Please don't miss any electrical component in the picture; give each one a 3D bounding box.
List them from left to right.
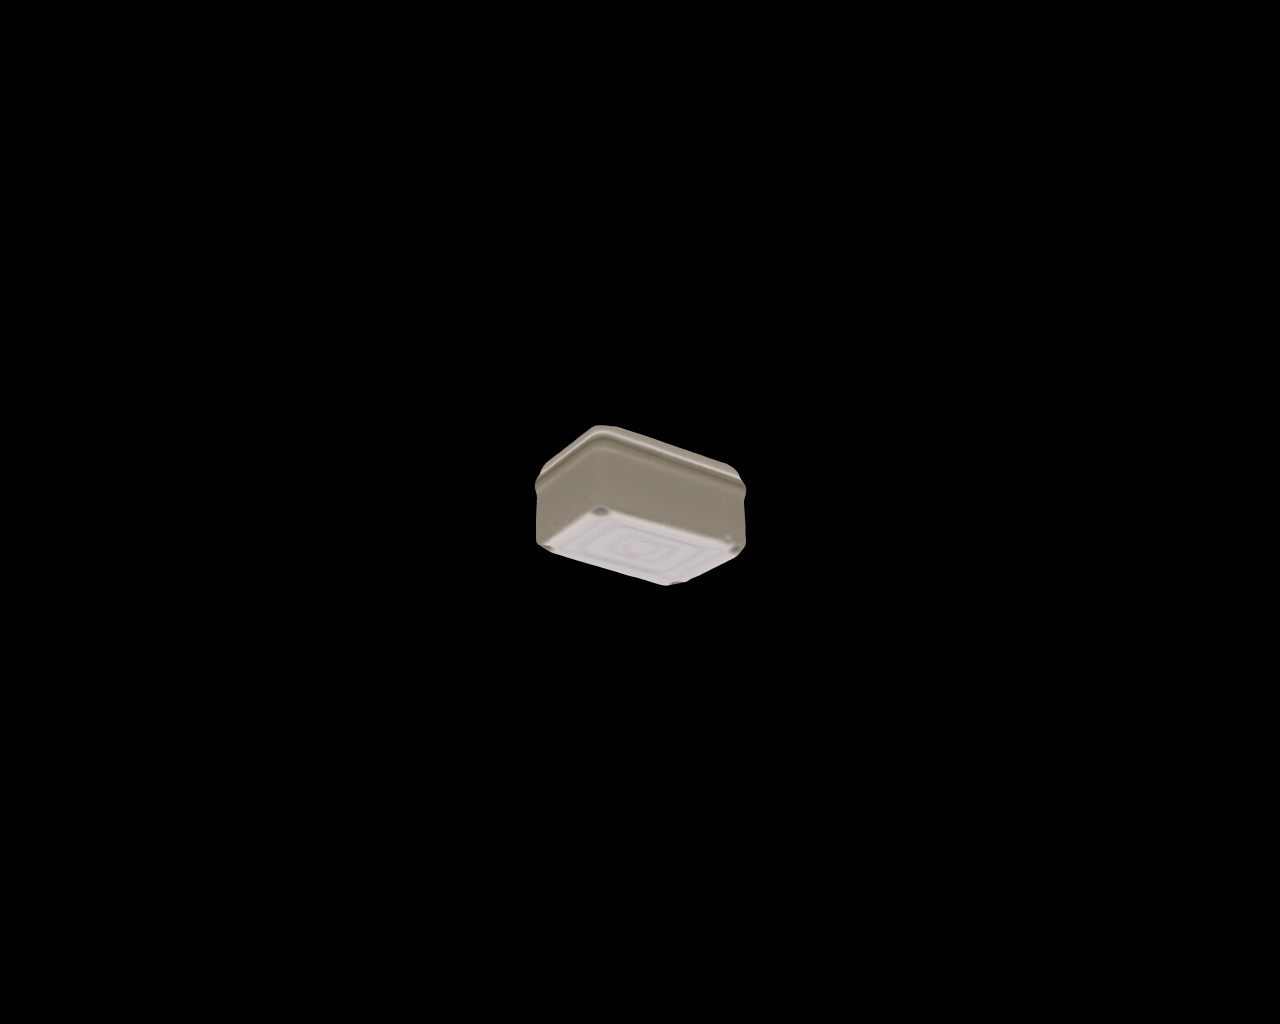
[{"bbox_3d":[0.001,-0.003,0.650,0.113,0.057,0.078,18,-32,-31],"label":"electrical component"}]
